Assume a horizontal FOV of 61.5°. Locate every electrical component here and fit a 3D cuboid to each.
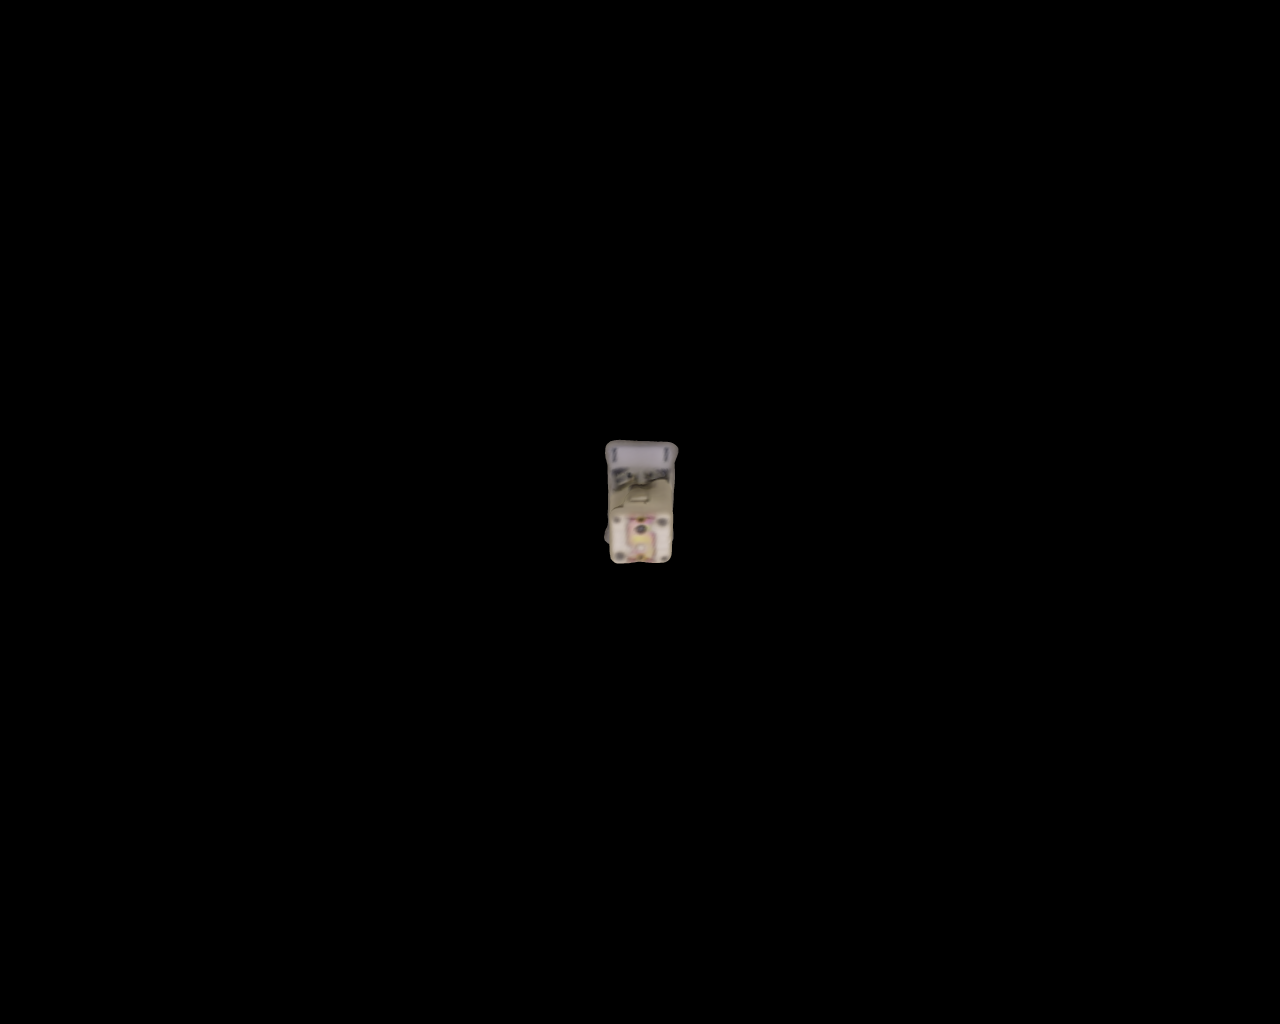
[{"bbox_3d":[0.001,-0.003,0.650,0.042,0.080,0.064,0,40,0],"label":"electrical component"}]
